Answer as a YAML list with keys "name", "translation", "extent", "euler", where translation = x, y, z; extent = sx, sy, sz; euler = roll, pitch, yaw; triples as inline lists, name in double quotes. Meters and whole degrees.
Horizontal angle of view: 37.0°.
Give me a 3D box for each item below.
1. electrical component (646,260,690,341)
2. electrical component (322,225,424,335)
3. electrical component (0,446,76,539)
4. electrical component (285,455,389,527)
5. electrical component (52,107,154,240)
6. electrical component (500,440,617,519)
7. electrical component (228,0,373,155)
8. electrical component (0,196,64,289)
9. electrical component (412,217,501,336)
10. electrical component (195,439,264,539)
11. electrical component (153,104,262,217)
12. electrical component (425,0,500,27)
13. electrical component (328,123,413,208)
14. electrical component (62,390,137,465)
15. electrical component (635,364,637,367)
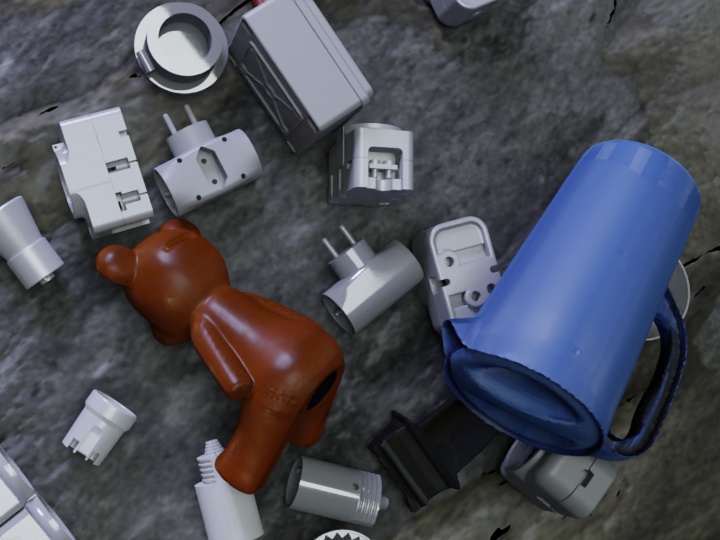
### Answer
- name: "electrical component"
  translation: [0.233, 0.014, 0.951]
  extent: [0.099, 0.064, 0.099]
  euler: [2, 84, -16]
- name: "electrical component"
  translation: [0.000, 0.000, 0.896]
  extent: [0.077, 0.044, 0.079]
  euler: [-38, 96, -16]
- name: "electrical component"
  translation: [-0.275, 0.162, 0.776]
  extent: [0.062, 0.089, 0.150]
  euler: [-39, 95, -16]
- name: "electrical component"
  translation: [-0.016, 0.181, 0.873]
  extent: [0.081, 0.043, 0.043]
  euler: [17, 80, -14]
- name: "electrical component"
  translation: [-0.204, -0.074, 0.842]
  extent: [0.056, 0.050, 0.089]
  euler: [-18, 89, -17]
- name: "electrical component"
  translation: [0.161, 0.165, 0.898]
  extent: [0.059, 0.095, 0.053]
  euler: [41, 75, -8]
- name: "electrical component"
  translation: [-0.051, -0.158, 0.865]
  extent: [0.056, 0.109, 0.108]
  euler: [-35, 94, -14]
- name: "electrical component"
  translation: [-0.259, -0.018, 0.826]
  extent: [0.044, 0.044, 0.065]
  euler: [-38, 100, -16]
- name: "electrical component"
  translation: [0.083, 0.008, 0.911]
  extent: [0.054, 0.059, 0.095]
  euler: [-15, 88, -17]
- name: "electrical component"
  translation: [-0.107, 0.174, 0.848]
  extent: [0.043, 0.043, 0.081]
  euler: [-14, 88, -17]
- name: "electrical component"
  translation: [-0.131, -0.094, 0.869]
  extent: [0.077, 0.043, 0.079]
  euler: [-28, 93, -17]
- name: "electrical component"
  translation: [0.081, -0.266, 0.939]
  extent: [0.054, 0.059, 0.095]
  euler: [-26, 92, -17]
- name: "electrical component"
  translation: [0.008, -0.087, 0.884]
  extent: [0.050, 0.089, 0.055]
  euler: [2, 83, -16]
- name: "electrical component"
  translation: [-0.202, 0.122, 0.829]
  extent: [0.040, 0.040, 0.046]
  euler: [35, 82, -10]
- name: "electrical component"
  translation: [0.181, 0.080, 0.931]
  extent: [0.096, 0.061, 0.061]
  euler: [34, 76, -10]
